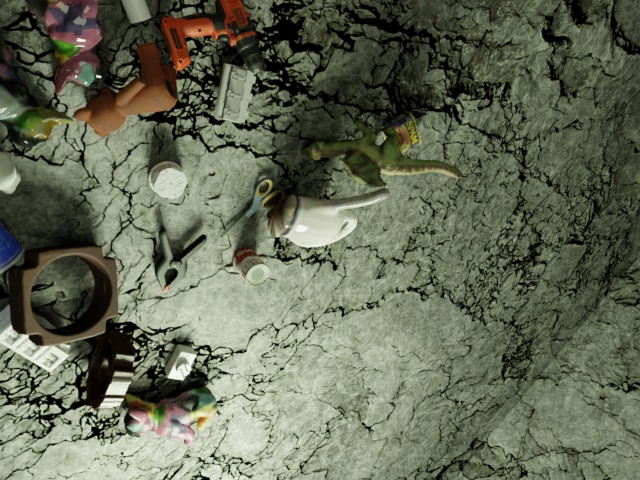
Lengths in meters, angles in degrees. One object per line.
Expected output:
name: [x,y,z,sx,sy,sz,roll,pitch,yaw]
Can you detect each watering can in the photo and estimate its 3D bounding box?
watering can: [0.004,-0.066,1.308,0.224,0.106,0.341,11,150,-27]

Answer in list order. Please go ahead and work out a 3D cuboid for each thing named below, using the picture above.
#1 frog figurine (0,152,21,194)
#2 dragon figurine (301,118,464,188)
frog figurine: [-0.648,-0.153,0.975,0.137,0.123,0.159,-68,162,3]
dragon figurine: [0.151,-0.189,1.309,0.248,0.412,0.119,-54,159,-48]
